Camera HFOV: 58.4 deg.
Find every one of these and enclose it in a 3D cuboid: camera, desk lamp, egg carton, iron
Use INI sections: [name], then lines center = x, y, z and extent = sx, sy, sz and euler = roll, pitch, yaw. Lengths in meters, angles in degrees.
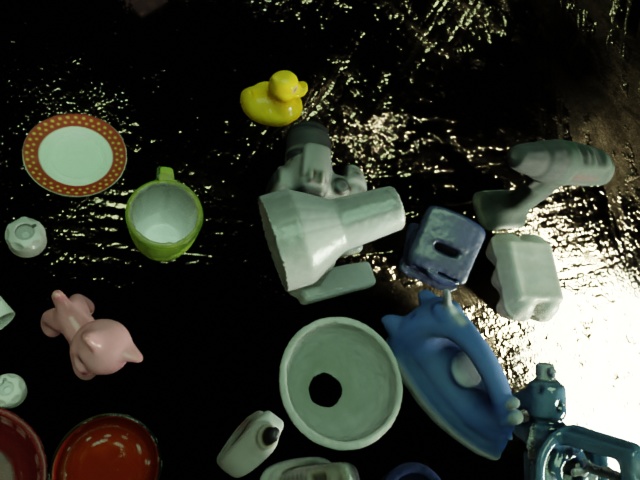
[camera]
center = -0.001, -0.108, 0.856
extent = 0.143, 0.100, 0.137
euler = 11, 64, -16
[desk lamp]
center = 0.007, 0.003, 0.745
extent = 0.204, 0.213, 0.118
euler = -13, 72, -25
[egg carton]
center = 0.328, 0.060, 0.927
extent = 0.107, 0.069, 0.150
euler = 3, 67, -20
[iron]
center = 0.204, 0.183, 0.783
extent = 0.119, 0.141, 0.258
euler = -30, 81, -29

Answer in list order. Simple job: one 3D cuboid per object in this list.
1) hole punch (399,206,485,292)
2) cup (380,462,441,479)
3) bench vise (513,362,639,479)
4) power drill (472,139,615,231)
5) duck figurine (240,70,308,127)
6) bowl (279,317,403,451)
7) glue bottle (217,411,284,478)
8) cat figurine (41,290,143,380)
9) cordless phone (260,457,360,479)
[hole punch]
center = 0.189, 0.015, 0.880
extent = 0.109, 0.091, 0.101
euler = 23, 61, -10
[cup]
center = 0.111, 0.329, 0.711
extent = 0.118, 0.094, 0.092
euler = 17, 63, -13
[bench vise]
center = 0.324, 0.266, 0.748
extent = 0.122, 0.219, 0.207
euler = -16, 74, -26
[power drill]
center = 0.342, -0.090, 0.917
extent = 0.230, 0.208, 0.075
euler = -7, 70, -23
[duck figurine]
center = -0.068, -0.229, 0.891
extent = 0.105, 0.086, 0.077
euler = -3, 69, -22
[bowl]
center = 0.018, 0.189, 0.748
extent = 0.168, 0.074, 0.167
euler = 8, 65, -18
[glue bottle]
center = -0.071, 0.224, 0.642
extent = 0.037, 0.173, 0.078
euler = 37, 60, -2
[cat figurine]
center = -0.262, 0.108, 0.652
extent = 0.067, 0.117, 0.128
euler = -39, 85, -30
[cordless phone]
center = -0.001, 0.312, 0.624
extent = 0.094, 0.184, 0.147
euler = -4, 69, -22
